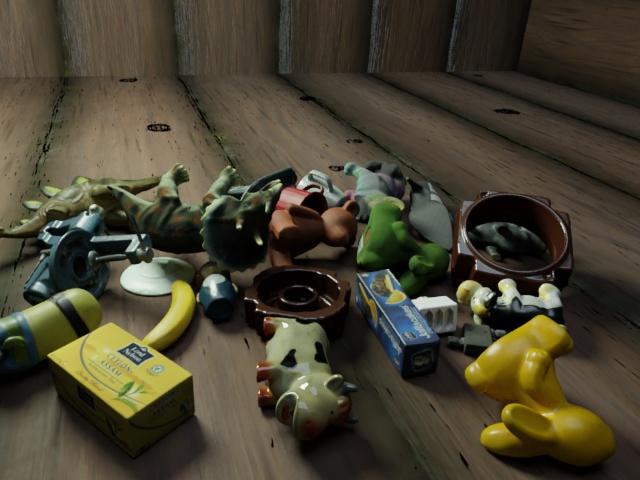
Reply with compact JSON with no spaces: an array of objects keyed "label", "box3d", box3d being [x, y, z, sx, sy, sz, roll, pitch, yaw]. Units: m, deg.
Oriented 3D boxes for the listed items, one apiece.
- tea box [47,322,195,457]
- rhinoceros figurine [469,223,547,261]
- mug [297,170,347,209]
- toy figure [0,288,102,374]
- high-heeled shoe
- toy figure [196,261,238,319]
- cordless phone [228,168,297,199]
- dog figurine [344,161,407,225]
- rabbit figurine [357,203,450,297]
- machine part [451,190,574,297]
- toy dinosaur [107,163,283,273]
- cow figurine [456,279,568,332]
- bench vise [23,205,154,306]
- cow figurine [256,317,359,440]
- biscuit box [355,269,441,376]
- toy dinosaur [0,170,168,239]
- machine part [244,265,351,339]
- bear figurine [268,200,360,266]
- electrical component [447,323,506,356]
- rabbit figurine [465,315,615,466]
[{"label":"tea box","box3d":[-0.250,0.181,0.676,0.170,0.068,0.098,19,32,30]},{"label":"rhinoceros figurine","box3d":[0.374,-0.007,1.117,0.191,0.073,0.112,13,22,18]},{"label":"mug","box3d":[0.009,-0.104,1.225,0.107,0.109,0.081,27,42,22]},{"label":"toy figure","box3d":[-0.392,0.128,0.740,0.180,0.089,0.082,-16,40,-37]},{"label":"high-heeled shoe","box3d":[0.261,-0.047,1.215,0.086,0.145,0.249,-33,52,19]},{"label":"toy figure","box3d":[-0.175,0.075,0.905,0.064,0.057,0.155,12,21,-23]},{"label":"cordless phone","box3d":[-0.155,-0.113,1.261,0.184,0.088,0.146,3,22,38]},{"label":"dog figurine","box3d":[0.147,-0.090,1.212,0.191,0.108,0.219,-6,33,-24]},{"label":"rabbit figurine","box3d":[0.164,0.024,0.984,0.170,0.121,0.159,17,30,-6]},{"label":"machine part","box3d":[0.347,0.008,0.978,0.202,0.087,0.201,8,54,11]},{"label":"toy dinosaur","box3d":[-0.234,-0.034,0.938,0.405,0.131,0.192,-2,40,19]},{"label":"cow figurine","box3d":[0.308,0.115,0.872,0.167,0.068,0.098,6,33,8]},{"label":"bench vise","box3d":[-0.373,0.019,0.900,0.241,0.128,0.224,-6,31,20]},{"label":"cow figurine","box3d":[-0.018,0.177,0.698,0.127,0.085,0.195,-3,26,0]},{"label":"biscuit box","box3d":[0.115,0.122,0.836,0.059,0.062,0.203,-6,28,-16]},{"label":"toy dinosaur","box3d":[-0.472,-0.082,1.131,0.199,0.105,0.471,18,26,33]},{"label":"machine part","box3d":[-0.035,0.102,0.869,0.179,0.056,0.179,2,26,-1]},{"label":"bear figurine","box3d":[-0.003,-0.006,1.021,0.196,0.120,0.132,-1,30,-19]},{"label":"electrical component","box3d":[0.244,0.153,0.834,0.094,0.021,0.063,6,27,7]},{"label":"rabbit figurine","box3d":[0.274,0.199,0.658,0.162,0.121,0.173,-17,52,-29]}]
